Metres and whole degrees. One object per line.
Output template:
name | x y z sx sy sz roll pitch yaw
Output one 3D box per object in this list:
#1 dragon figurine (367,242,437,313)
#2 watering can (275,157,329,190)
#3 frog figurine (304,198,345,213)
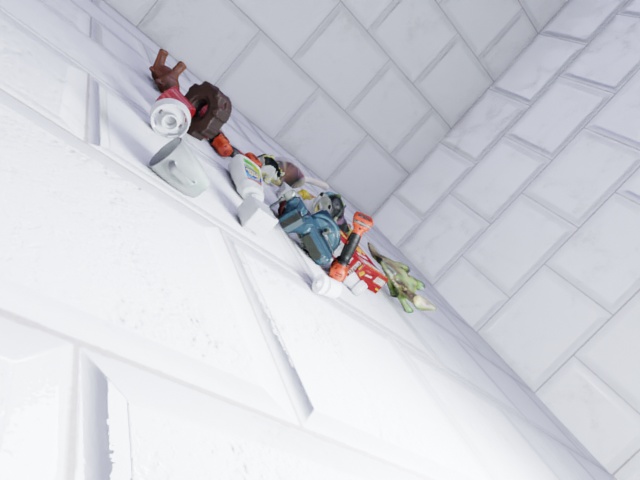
dragon figurine | 0.251 0.109 1.768 0.417 0.122 0.239 48 0 33
watering can | -0.103 -0.269 2.131 0.346 0.103 0.227 21 13 -14
frog figurine | 0.006 -0.101 2.007 0.159 0.120 0.140 4 27 -8
